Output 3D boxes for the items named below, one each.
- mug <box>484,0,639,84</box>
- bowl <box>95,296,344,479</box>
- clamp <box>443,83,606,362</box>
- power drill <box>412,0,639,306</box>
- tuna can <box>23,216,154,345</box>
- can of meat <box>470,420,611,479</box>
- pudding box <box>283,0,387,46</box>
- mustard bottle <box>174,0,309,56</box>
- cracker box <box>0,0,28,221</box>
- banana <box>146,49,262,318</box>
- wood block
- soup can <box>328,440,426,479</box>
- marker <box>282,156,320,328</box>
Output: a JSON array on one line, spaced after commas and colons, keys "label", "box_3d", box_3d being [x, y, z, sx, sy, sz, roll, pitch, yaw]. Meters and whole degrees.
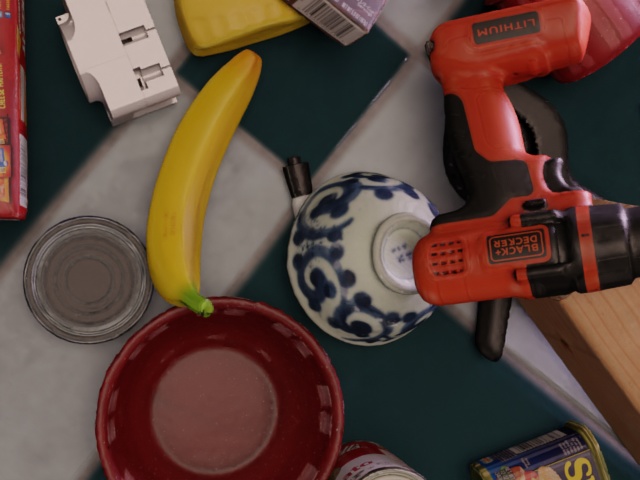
[{"label": "mug", "box_3d": [0.167, -0.158, 0.751, 0.117, 0.093, 0.081, -37, 102, 21]}, {"label": "bowl", "box_3d": [-0.068, 0.117, 0.710, 0.162, 0.055, 0.162, 0, 89, -11]}, {"label": "clamp", "box_3d": [0.156, -0.037, 0.766, 0.164, 0.036, 0.210, -22, 97, -12]}, {"label": "power drill", "box_3d": [0.143, -0.056, 0.663, 0.184, 0.057, 0.187, -8, 68, 13]}, {"label": "tuna can", "box_3d": [-0.153, 0.026, 0.707, 0.086, 0.034, 0.086, 0, 89, -11]}, {"label": "can of meat", "box_3d": [0.161, 0.190, 0.753, 0.084, 0.057, 0.102, -19, 92, -8]}, {"label": "pudding box", "box_3d": [0.001, -0.194, 0.690, 0.113, 0.039, 0.090, 37, 67, -18]}, {"label": "mustard bottle", "box_3d": [-0.072, -0.227, 0.715, 0.096, 0.058, 0.191, -20, 92, -12]}, {"label": "cracker box", "box_3d": [-0.293, -0.091, 0.664, 0.213, 0.072, 0.164, -1, 88, -10]}, {"label": "banana", "box_3d": [-0.079, -0.035, 0.703, 0.070, 0.037, 0.197, -7, 62, 28]}, {"label": "wood block", "box_3d": [0.230, 0.081, 0.732, 0.090, 0.091, 0.206, -41, 107, -7]}, {"label": "soup can", "box_3d": [0.036, 0.174, 0.706, 0.068, 0.102, 0.068, 0, 89, -10]}, {"label": "marker", "box_3d": [-0.005, 0.001, 0.743, 0.020, 0.020, 0.121, -13, 91, -11]}]
